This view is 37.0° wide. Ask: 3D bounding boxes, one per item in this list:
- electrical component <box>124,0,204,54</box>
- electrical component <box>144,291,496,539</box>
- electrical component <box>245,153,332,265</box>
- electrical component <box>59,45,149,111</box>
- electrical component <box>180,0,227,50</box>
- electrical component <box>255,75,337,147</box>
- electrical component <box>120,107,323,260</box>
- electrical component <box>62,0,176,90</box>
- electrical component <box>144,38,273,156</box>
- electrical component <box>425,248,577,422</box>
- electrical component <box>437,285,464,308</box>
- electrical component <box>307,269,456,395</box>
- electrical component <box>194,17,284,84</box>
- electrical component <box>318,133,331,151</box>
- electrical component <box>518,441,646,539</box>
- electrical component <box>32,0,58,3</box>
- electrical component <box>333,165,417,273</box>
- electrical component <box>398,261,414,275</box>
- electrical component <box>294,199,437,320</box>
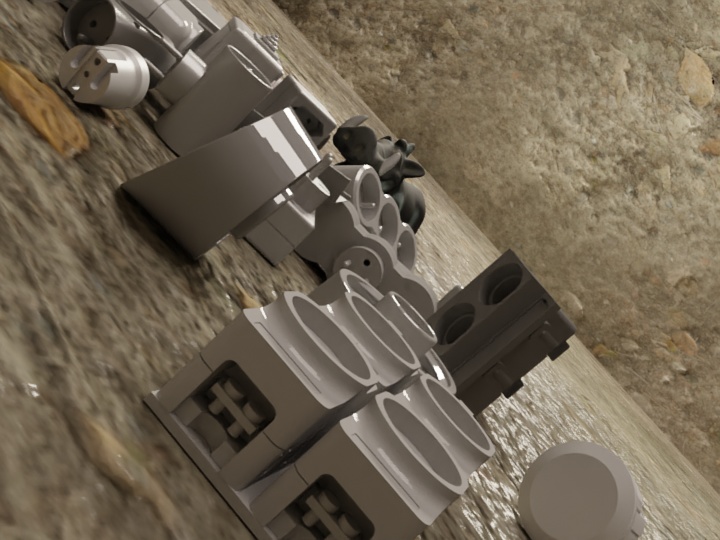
[{"bbox_3d":[-0.170,-0.200,0.890,0.059,0.054,0.095,45,9,-13],"label":"electrical component"},{"bbox_3d":[-0.004,0.068,0.479,0.105,0.060,0.186,48,9,10],"label":"electrical component"},{"bbox_3d":[-0.047,-0.052,0.743,0.047,0.077,0.065,45,9,-12],"label":"electrical component"},{"bbox_3d":[-0.156,-0.118,0.653,0.040,0.040,0.046,48,15,5],"label":"electrical component"},{"bbox_3d":[-0.170,-0.232,1.015,0.109,0.056,0.108,37,13,-46],"label":"electrical component"},{"bbox_3d":[-0.073,-0.119,0.890,0.047,0.083,0.075,40,11,-36],"label":"electrical component"},{"bbox_3d":[-0.072,-0.052,0.585,0.064,0.099,0.099,52,9,-5],"label":"electrical component"},{"bbox_3d":[-0.178,-0.170,0.755,0.079,0.044,0.077,45,9,21],"label":"electrical component"},{"bbox_3d":[-0.115,-0.126,0.747,0.079,0.077,0.043,42,11,-18],"label":"electrical component"},{"bbox_3d":[0.080,0.053,0.729,0.063,0.121,0.078,45,9,-28],"label":"electrical component"},{"bbox_3d":[0.090,0.060,0.933,0.096,0.062,0.061,41,11,-30],"label":"electrical component"},{"bbox_3d":[0.010,0.047,0.630,0.108,0.060,0.108,45,9,-9],"label":"electrical component"},{"bbox_3d":[-0.109,-0.166,0.885,0.061,0.096,0.061,43,10,-21],"label":"electrical component"},{"bbox_3d":[-0.079,-0.148,1.079,0.073,0.052,0.138,47,8,3],"label":"electrical component"},{"bbox_3d":[0.153,0.161,0.736,0.080,0.080,0.051,54,6,37],"label":"electrical component"},{"bbox_3d":[-0.226,-0.222,0.762,0.043,0.043,0.081,41,11,-32],"label":"electrical component"},{"bbox_3d":[-0.009,-0.038,0.918,0.074,0.052,0.138,2,-29,27],"label":"electrical component"},{"bbox_3d":[0.026,0.016,0.888,0.081,0.043,0.043,40,11,-35],"label":"electrical component"},{"bbox_3d":[0.000,0.000,0.809,0.138,0.052,0.074,46,9,1],"label":"electrical component"}]
